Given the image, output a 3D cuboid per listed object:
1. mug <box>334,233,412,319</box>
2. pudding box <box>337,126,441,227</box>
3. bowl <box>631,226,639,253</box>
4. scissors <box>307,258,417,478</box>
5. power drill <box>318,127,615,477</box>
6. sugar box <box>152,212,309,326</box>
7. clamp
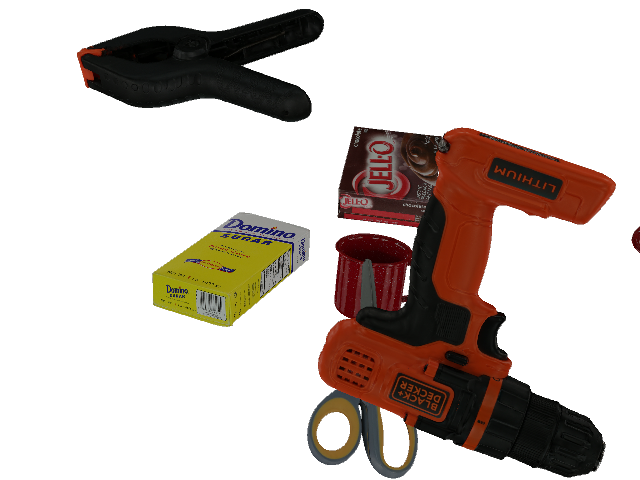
[{"bbox_3d":[0.072,0.047,1.289,0.117,0.081,0.093,2,23,-9],"label":"mug"},{"bbox_3d":[0.068,-0.062,1.035,0.090,0.039,0.113,8,38,5],"label":"pudding box"},{"bbox_3d":[0.404,0.025,1.103,0.162,0.055,0.162,-4,22,1],"label":"bowl"},{"bbox_3d":[0.023,0.104,0.880,0.096,0.202,0.016,-9,-34,-12],"label":"scissors"},{"bbox_3d":[0.109,0.038,0.649,0.184,0.188,0.057,21,10,4],"label":"power drill"},{"bbox_3d":[-0.090,0.026,1.129,0.093,0.048,0.176,15,31,22],"label":"sugar box"},{"bbox_3d":[-0.077,-0.127,0.737,0.171,0.039,0.120,7,36,11],"label":"clamp"}]
